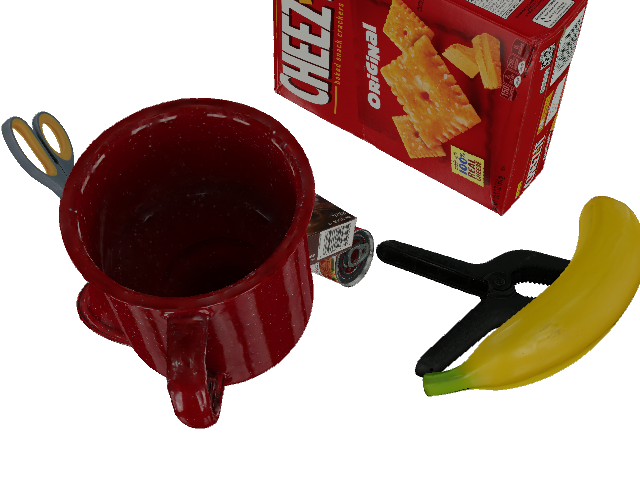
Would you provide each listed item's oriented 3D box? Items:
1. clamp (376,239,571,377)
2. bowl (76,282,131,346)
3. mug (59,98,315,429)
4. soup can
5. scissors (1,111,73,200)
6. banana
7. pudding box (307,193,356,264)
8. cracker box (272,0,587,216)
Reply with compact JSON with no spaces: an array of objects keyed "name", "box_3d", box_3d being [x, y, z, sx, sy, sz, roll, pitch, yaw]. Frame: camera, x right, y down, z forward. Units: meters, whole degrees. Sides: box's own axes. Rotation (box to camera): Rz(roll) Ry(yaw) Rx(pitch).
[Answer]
[{"name":"clamp","box_3d":[0.165,0.059,1.012,0.210,0.164,0.036,-2,-44,-4]},{"name":"bowl","box_3d":[-0.094,0.017,0.760,0.162,0.055,0.162,0,24,0]},{"name":"mug","box_3d":[-0.045,0.016,0.411,0.093,0.117,0.081,-5,-33,2]},{"name":"soup can","box_3d":[0.001,0.006,1.214,0.102,0.068,0.068,21,12,35]},{"name":"scissors","box_3d":[-0.242,-0.048,1.066,0.016,0.201,0.096,-25,27,23]},{"name":"banana","box_3d":[0.131,0.023,0.560,0.070,0.037,0.197,12,35,38]},{"name":"pudding box","box_3d":[-0.038,-0.010,0.979,0.113,0.039,0.090,-19,38,-37]},{"name":"cracker box","box_3d":[0.066,-0.135,0.758,0.214,0.164,0.072,30,56,21]}]
